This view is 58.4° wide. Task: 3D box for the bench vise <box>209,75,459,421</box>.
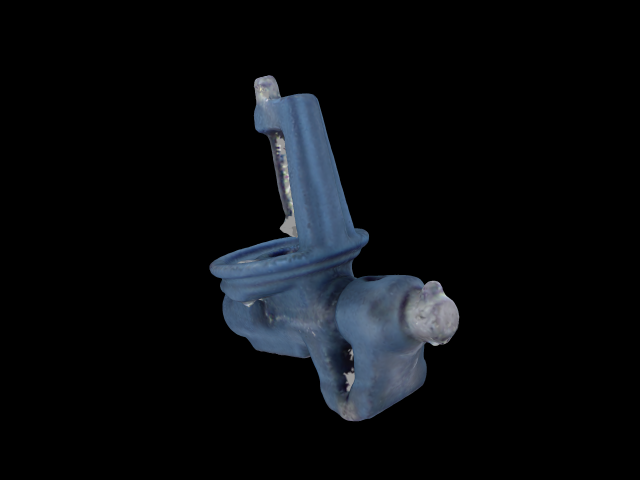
[{"bbox_3d":[0.010,-0.002,0.410,0.206,0.220,0.122,10,21,26],"label":"bench vise"}]
